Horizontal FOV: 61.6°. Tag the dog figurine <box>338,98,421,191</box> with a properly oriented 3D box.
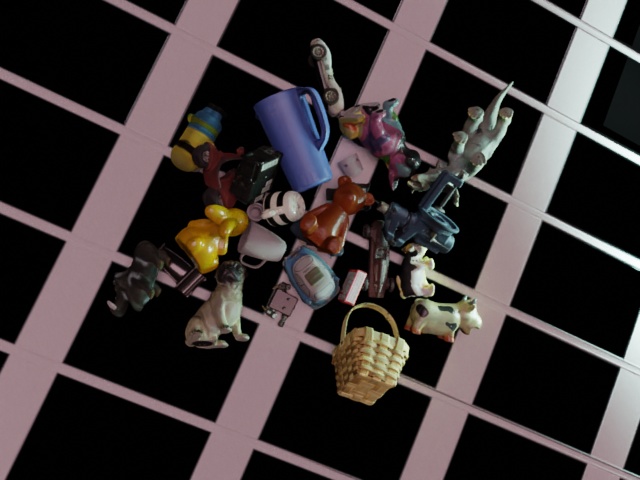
[{"bbox_3d":[0.157,-0.238,1.380,0.108,0.192,0.219,-47,126,-45],"label":"dog figurine"}]

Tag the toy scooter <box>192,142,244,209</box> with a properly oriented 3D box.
[{"bbox_3d":[-0.229,-0.158,1.304,0.135,0.075,0.183,-32,123,-36],"label":"toy scooter"}]

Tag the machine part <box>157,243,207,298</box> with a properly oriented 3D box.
[{"bbox_3d":[-0.347,0.071,1.299,0.084,0.039,0.139,-43,97,-5],"label":"machine part"}]

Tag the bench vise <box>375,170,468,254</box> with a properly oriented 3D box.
[{"bbox_3d":[0.263,-0.079,1.314,0.224,0.129,0.240,33,110,-3],"label":"bench vise"}]

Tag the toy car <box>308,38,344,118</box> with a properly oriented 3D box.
[{"bbox_3d":[0.015,-0.415,1.376,0.056,0.073,0.201,-15,90,-8],"label":"toy car"}]

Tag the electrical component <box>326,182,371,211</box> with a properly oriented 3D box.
[{"bbox_3d":[0.071,-0.111,1.384,0.119,0.048,0.074,-3,87,-11],"label":"electrical component"}]

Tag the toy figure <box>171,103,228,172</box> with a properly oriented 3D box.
[{"bbox_3d":[-0.296,-0.249,1.299,0.082,0.089,0.180,27,86,33],"label":"toy figure"}]

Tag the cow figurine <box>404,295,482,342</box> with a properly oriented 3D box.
[{"bbox_3d":[0.329,0.198,1.402,0.195,0.085,0.127,13,91,-9],"label":"cow figurine"}]

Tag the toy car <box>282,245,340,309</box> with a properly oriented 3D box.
[{"bbox_3d":[-0.016,0.091,1.329,0.109,0.103,0.161,-36,96,-12],"label":"toy car"}]

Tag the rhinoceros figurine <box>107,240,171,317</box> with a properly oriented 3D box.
[{"bbox_3d":[-0.424,0.095,1.244,0.112,0.073,0.190,27,98,-3],"label":"rhinoceros figurine"}]

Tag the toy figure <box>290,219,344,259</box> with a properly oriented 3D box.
[{"bbox_3d":[-0.004,-0.003,1.361,0.154,0.058,0.064,33,121,-9],"label":"toy figure"}]

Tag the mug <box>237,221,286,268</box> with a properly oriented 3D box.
[{"bbox_3d":[-0.143,0.021,1.322,0.107,0.081,0.109,21,95,-17],"label":"mug"}]

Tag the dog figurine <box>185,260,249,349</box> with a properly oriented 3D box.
[{"bbox_3d":[-0.254,0.154,1.298,0.172,0.121,0.190,-13,60,10],"label":"dog figurine"}]

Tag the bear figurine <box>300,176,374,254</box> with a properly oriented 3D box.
[{"bbox_3d":[0.046,-0.065,1.285,0.120,0.132,0.196,42,82,-2],"label":"bear figurine"}]

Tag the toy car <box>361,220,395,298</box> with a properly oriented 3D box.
[{"bbox_3d":[0.153,0.048,1.389,0.089,0.053,0.202,6,84,-14],"label":"toy car"}]

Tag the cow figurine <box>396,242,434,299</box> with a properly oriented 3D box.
[{"bbox_3d":[0.244,0.068,1.401,0.098,0.068,0.167,-2,86,-5],"label":"cow figurine"}]

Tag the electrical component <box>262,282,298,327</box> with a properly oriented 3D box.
[{"bbox_3d":[-0.098,0.156,1.338,0.078,0.045,0.102,34,82,-6],"label":"electrical component"}]

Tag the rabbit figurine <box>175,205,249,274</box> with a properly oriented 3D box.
[{"bbox_3d":[-0.244,-0.025,1.260,0.173,0.162,0.122,-32,77,-22],"label":"rabbit figurine"}]

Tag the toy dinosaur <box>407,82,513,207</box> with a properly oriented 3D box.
[{"bbox_3d":[0.398,-0.235,1.412,0.131,0.192,0.405,39,64,13],"label":"toy dinosaur"}]

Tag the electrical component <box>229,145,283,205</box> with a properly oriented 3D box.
[{"bbox_3d":[-0.154,-0.150,1.279,0.058,0.115,0.134,33,122,15],"label":"electrical component"}]
